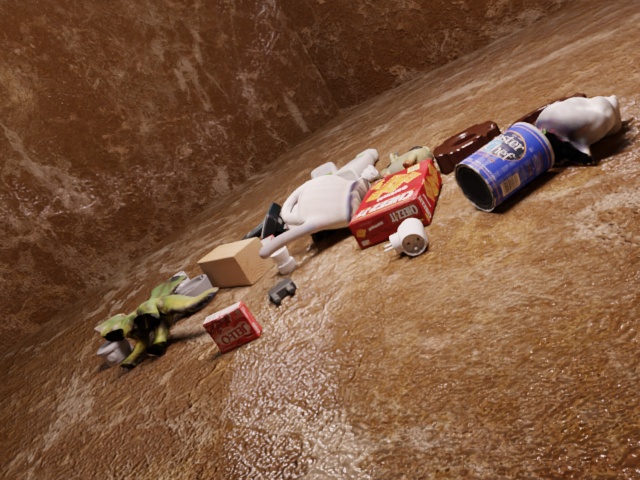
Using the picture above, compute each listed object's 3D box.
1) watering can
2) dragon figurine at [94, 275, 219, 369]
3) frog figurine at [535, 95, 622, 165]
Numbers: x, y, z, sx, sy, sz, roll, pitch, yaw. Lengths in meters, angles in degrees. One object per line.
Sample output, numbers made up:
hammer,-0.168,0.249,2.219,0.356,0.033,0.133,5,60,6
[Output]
watering can,0.004,-0.062,1.233,0.224,0.102,0.356,-1,35,22
dragon figurine,-0.389,0.157,1.248,0.408,0.120,0.248,-28,28,13
frog figurine,0.464,-0.214,0.902,0.160,0.123,0.136,-46,-2,-9
